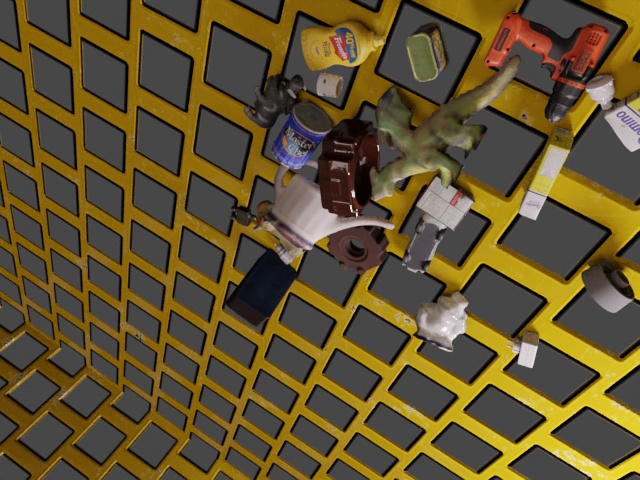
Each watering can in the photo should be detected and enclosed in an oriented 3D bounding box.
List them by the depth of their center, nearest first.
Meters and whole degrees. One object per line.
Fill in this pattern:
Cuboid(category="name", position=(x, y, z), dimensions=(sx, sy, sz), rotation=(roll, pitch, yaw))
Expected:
Cuboid(category="watering can", position=(0.004, -0.069, 1.361), dimensions=(0.350, 0.104, 0.223), rotation=(38, 96, 13))

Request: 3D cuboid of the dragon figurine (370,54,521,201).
Cuboid(category="dragon figurine", position=(0.231, -0.251, 1.127), dimensions=(0.244, 0.124, 0.403), rotation=(30, 114, 11))

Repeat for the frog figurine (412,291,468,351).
Cuboid(category="frog figurine", position=(0.339, 0.208, 1.417), dimensions=(0.138, 0.122, 0.159), rotation=(25, 96, 24))
